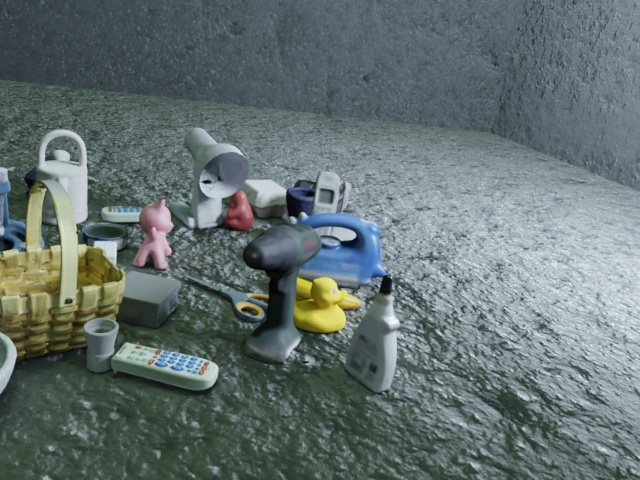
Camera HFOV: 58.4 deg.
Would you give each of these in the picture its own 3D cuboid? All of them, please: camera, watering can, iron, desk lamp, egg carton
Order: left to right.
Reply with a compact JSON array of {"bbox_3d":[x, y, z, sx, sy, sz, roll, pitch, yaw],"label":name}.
[{"bbox_3d":[-0.550,-0.140,1.215,0.172,0.194,0.101,26,27,37],"label":"watering can"},{"bbox_3d":[-0.261,-0.137,1.305,0.118,0.213,0.202,-8,27,-38],"label":"desk lamp"},{"bbox_3d":[-0.147,-0.110,1.489,0.107,0.069,0.149,-5,25,-33],"label":"egg carton"},{"bbox_3d":[0.004,-0.134,1.574,0.136,0.101,0.143,16,22,15],"label":"camera"},{"bbox_3d":[0.011,0.004,1.162,0.258,0.141,0.118,7,21,-6],"label":"iron"}]

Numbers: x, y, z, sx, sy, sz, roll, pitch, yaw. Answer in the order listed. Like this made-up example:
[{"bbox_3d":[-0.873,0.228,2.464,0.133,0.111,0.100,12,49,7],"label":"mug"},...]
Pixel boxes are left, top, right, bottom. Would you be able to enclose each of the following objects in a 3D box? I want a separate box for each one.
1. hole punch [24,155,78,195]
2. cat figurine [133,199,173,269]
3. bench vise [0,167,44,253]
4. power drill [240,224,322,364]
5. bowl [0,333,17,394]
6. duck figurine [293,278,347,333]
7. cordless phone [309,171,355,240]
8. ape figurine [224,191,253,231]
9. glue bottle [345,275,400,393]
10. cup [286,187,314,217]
[{"bbox_3d":[-0.618,-0.143,1.336,0.108,0.091,0.101,14,21,12],"label":"hole punch"},{"bbox_3d":[-0.321,-0.021,1.113,0.067,0.118,0.127,5,21,-12],"label":"cat figurine"},{"bbox_3d":[-0.518,-0.022,0.886,0.206,0.220,0.122,20,24,26],"label":"bench vise"},{"bbox_3d":[-0.062,0.072,0.861,0.075,0.208,0.230,15,22,14],"label":"power drill"},{"bbox_3d":[-0.434,0.165,0.644,0.167,0.075,0.167,8,21,-3],"label":"bowl"},{"bbox_3d":[-0.002,0.104,0.975,0.104,0.086,0.077,6,21,-9],"label":"duck figurine"},{"bbox_3d":[0.043,-0.053,1.262,0.147,0.185,0.094,7,21,-7],"label":"cordless phone"},{"bbox_3d":[-0.191,-0.072,1.339,0.076,0.092,0.078,21,24,28],"label":"ape figurine"},{"bbox_3d":[0.083,0.129,0.825,0.037,0.173,0.077,-9,28,-40],"label":"glue bottle"},{"bbox_3d":[-0.034,-0.075,1.412,0.118,0.095,0.091,-8,27,-38],"label":"cup"}]
